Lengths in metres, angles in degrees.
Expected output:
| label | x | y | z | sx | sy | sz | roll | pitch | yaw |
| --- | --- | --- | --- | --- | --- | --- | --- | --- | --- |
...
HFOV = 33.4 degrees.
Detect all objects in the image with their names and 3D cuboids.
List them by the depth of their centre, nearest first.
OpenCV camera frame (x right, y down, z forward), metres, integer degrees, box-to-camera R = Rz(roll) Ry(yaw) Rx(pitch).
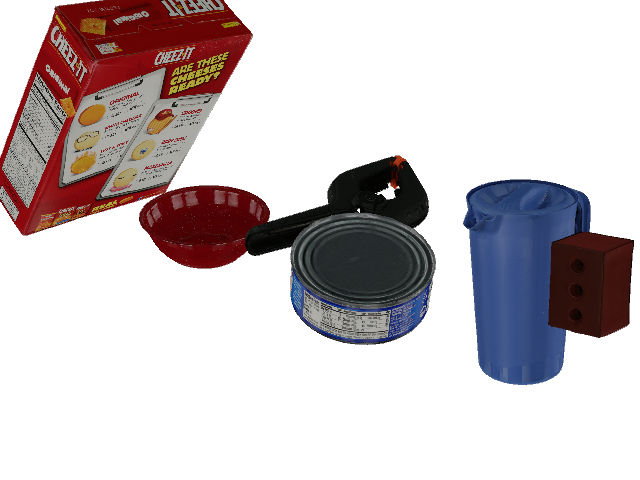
| label | x | y | z | sx | sy | sz | roll | pitch | yaw |
| --- | --- | --- | --- | --- | --- | --- | --- | --- | --- |
| tuna can | 0.024 | 0.022 | 0.636 | 0.086 | 0.034 | 0.086 | 2 | 39 | -2 |
| foam brick | 0.230 | 0.037 | 0.911 | 0.053 | 0.078 | 0.051 | 12 | 21 | 42 |
| cracker box | -0.175 | -0.112 | 0.916 | 0.163 | 0.072 | 0.214 | -21 | -24 | -43 |
| clamp | 0.051 | -0.018 | 0.960 | 0.165 | 0.036 | 0.209 | 20 | 34 | 20 |
| bowl | -0.144 | -0.011 | 1.332 | 0.162 | 0.055 | 0.162 | 1 | 29 | -1 |
| pitcher | 0.260 | 0.050 | 1.338 | 0.149 | 0.243 | 0.145 | 1 | 22 | 14 |
